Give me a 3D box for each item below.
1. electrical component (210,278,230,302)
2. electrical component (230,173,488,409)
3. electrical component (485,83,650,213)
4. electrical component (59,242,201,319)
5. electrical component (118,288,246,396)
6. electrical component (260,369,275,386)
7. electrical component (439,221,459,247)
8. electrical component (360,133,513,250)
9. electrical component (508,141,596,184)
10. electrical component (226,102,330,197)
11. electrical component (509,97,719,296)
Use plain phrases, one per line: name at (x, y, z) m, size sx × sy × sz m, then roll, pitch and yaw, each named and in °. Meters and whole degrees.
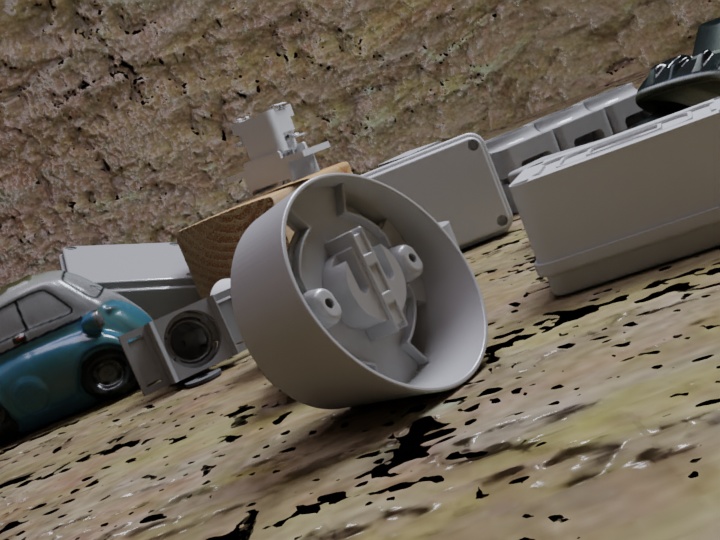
electrical component at (-0.075, 0.022, 0.782) m, size 0.055 × 0.045 × 0.045 m, roll -17°, pitch 8°, yaw 34°
electrical component at (-0.001, 0.009, 0.441) m, size 0.064 × 0.099 × 0.099 m, roll -24°, pitch 3°, yaw 41°
electrical component at (0.176, -0.104, 0.918) m, size 0.150 × 0.061 × 0.089 m, roll -23°, pitch 6°, yaw -15°
electrical component at (-0.192, 0.019, 0.898) m, size 0.109 × 0.056 × 0.109 m, roll -3°, pitch 18°, yaw -18°
electrical component at (-0.114, 0.047, 0.703) m, size 0.081 × 0.042 × 0.064 m, roll -24°, pitch -1°, yaw -21°
electrical component at (-0.029, 0.033, 0.548) m, size 0.043 × 0.043 × 0.081 m, roll -22°, pitch 7°, yaw 1°
electrical component at (-0.010, -0.002, 0.638) m, size 0.138 × 0.073 × 0.052 m, roll -22°, pitch 7°, yaw -6°
electrical component at (0.049, -0.048, 0.803) m, size 0.113 × 0.078 × 0.057 m, roll -21°, pitch 4°, yaw 2°
electrical component at (0.154, -0.059, 0.687) m, size 0.076 × 0.047 × 0.083 m, roll -26°, pitch 8°, yaw -35°
electrical component at (-0.072, -0.100, 0.879) m, size 0.081 × 0.063 × 0.042 m, roll -15°, pitch 10°, yaw 32°
electrical component at (0.137, -0.037, 0.518) m, size 0.113 × 0.057 × 0.078 m, roll -19°, pitch 7°, yaw 20°
